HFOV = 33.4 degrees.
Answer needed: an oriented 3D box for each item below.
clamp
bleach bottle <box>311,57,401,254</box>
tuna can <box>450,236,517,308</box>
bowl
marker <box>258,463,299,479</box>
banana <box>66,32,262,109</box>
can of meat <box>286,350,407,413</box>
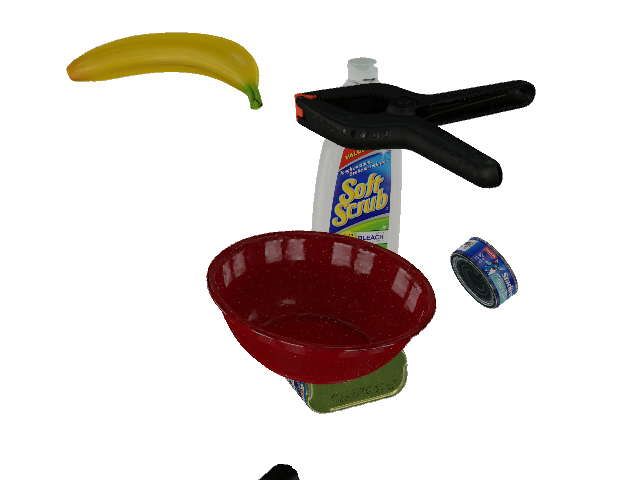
[{"bbox_3d":[0.081,-0.109,0.936,0.210,0.036,0.164,13,36,23],"label":"clamp"},{"bbox_3d":[0.035,-0.067,1.132,0.102,0.251,0.068,-2,24,-4],"label":"bleach bottle"},{"bbox_3d":[0.196,0.040,1.286,0.033,0.086,0.086,-36,10,-15],"label":"tuna can"},{"bbox_3d":[-0.001,0.053,0.756,0.162,0.055,0.162,5,28,-3],"label":"bowl"},{"bbox_3d":[-0.047,0.140,0.522,0.020,0.020,0.120,0,14,33],"label":"marker"},{"bbox_3d":[-0.136,-0.165,0.985,0.198,0.037,0.069,9,45,18],"label":"banana"},{"bbox_3d":[0.017,0.106,0.955,0.102,0.057,0.084,-12,26,-20],"label":"can of meat"}]
